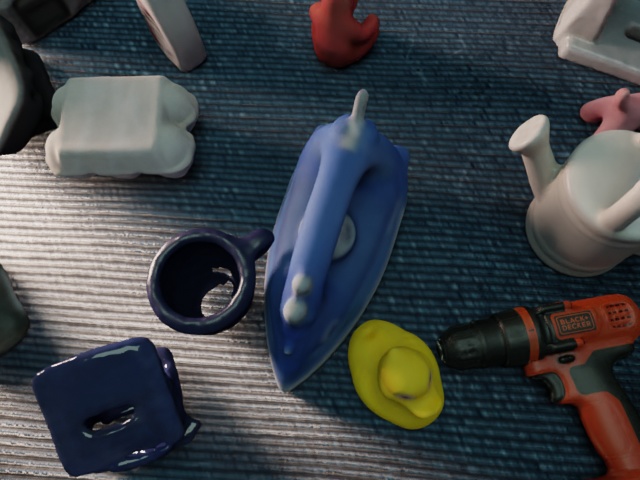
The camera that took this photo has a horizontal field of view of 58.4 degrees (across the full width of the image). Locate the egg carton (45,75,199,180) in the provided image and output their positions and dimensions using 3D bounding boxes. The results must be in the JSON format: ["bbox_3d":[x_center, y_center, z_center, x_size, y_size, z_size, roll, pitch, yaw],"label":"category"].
[{"bbox_3d":[-0.199,-0.112,0.583,0.150,0.069,0.107,-2,71,1],"label":"egg carton"}]

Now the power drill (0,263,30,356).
[{"bbox_3d":[-0.332,0.041,0.462,0.076,0.208,0.229,-34,73,-9],"label":"power drill"}]

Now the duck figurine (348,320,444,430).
[{"bbox_3d":[0.067,0.112,0.491,0.077,0.086,0.104,-34,73,-9],"label":"duck figurine"}]

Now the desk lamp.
[{"bbox_3d":[0.299,-0.273,0.547,0.203,0.213,0.118,23,74,9],"label":"desk lamp"}]

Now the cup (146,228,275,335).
[{"bbox_3d":[-0.087,0.038,0.516,0.118,0.095,0.091,-37,74,-10],"label":"cup"}]

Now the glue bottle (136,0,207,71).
[{"bbox_3d":[-0.164,-0.247,0.574,0.037,0.173,0.078,-41,74,-11],"label":"glue bottle"}]

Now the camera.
[{"bbox_3d":[-0.334,-0.322,0.642,0.143,0.101,0.136,-40,75,-11],"label":"camera"}]

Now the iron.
[{"bbox_3d":[0.005,0.002,0.501,0.118,0.141,0.258,15,72,7],"label":"iron"}]

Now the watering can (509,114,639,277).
[{"bbox_3d":[0.243,-0.043,0.481,0.172,0.194,0.101,10,72,5],"label":"watering can"}]

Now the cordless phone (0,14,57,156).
[{"bbox_3d":[-0.339,-0.181,0.550,0.094,0.185,0.147,-31,73,-8],"label":"cordless phone"}]

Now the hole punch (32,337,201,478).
[{"bbox_3d":[-0.170,0.143,0.485,0.108,0.091,0.101,-19,72,-4],"label":"hole punch"}]

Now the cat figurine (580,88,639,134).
[{"bbox_3d":[0.336,-0.141,0.552,0.128,0.118,0.067,-10,71,-2],"label":"cat figurine"}]

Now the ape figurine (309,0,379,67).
[{"bbox_3d":[0.022,-0.235,0.607,0.077,0.092,0.076,34,76,12],"label":"ape figurine"}]
